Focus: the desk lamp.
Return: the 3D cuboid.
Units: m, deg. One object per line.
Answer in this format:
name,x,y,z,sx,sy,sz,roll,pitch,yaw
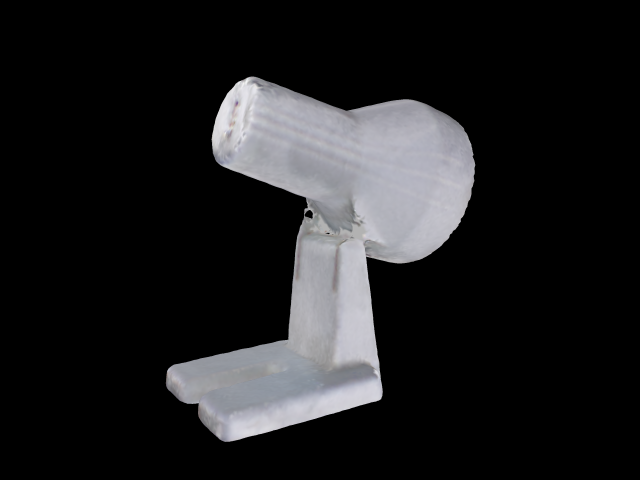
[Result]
desk lamp,0.004,0.001,0.400,0.204,0.213,0.117,-5,9,-36
